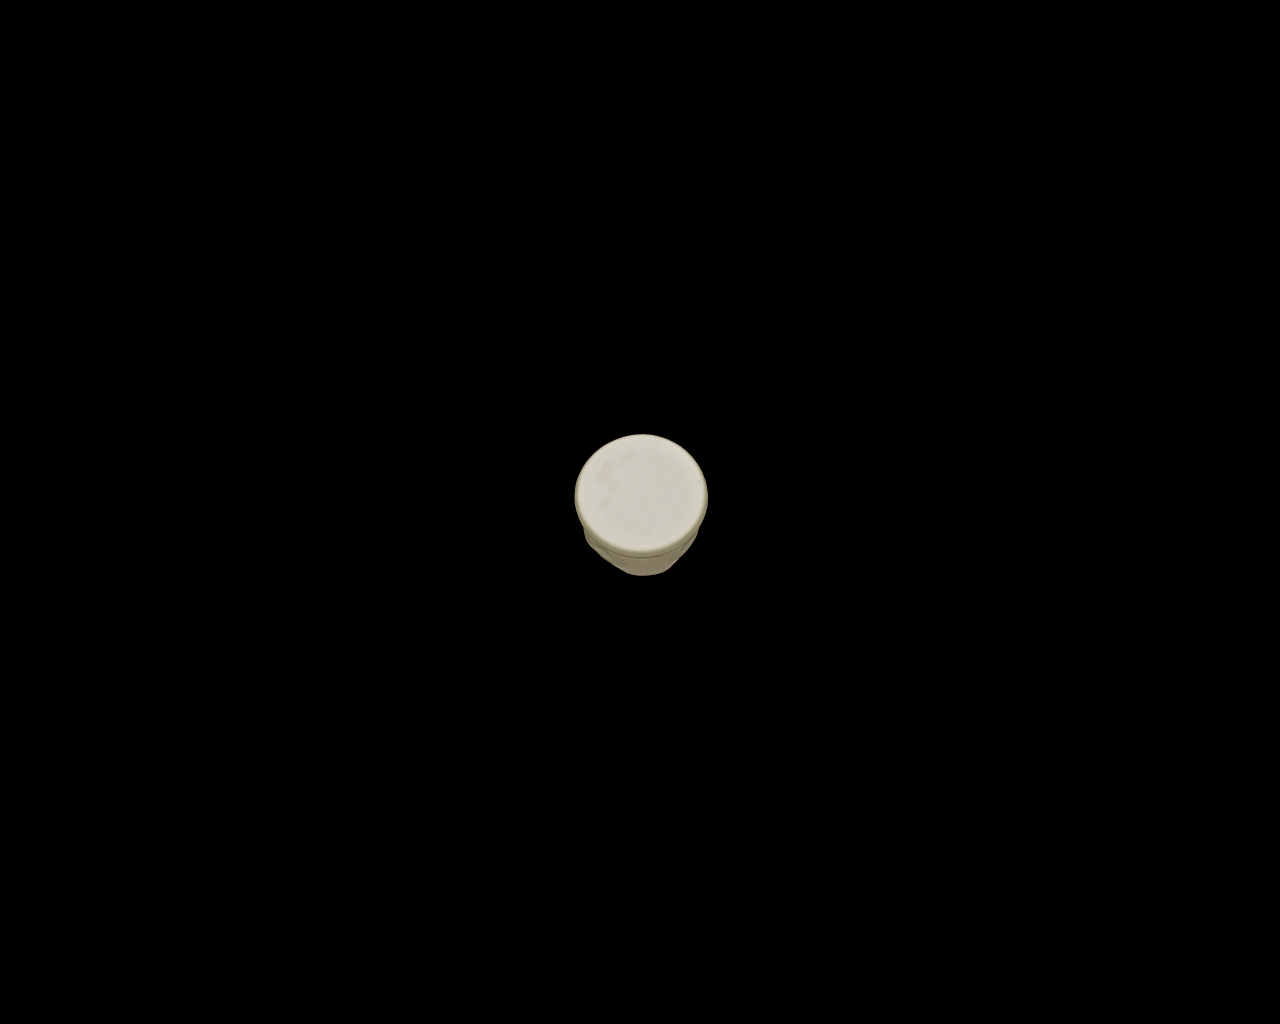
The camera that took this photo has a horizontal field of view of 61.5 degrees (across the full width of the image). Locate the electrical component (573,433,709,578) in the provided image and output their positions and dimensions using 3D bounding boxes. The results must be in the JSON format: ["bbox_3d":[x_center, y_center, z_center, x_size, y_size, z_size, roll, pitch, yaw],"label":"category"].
[{"bbox_3d":[0.001,-0.003,0.650,0.080,0.080,0.051,0,-24,0],"label":"electrical component"}]
